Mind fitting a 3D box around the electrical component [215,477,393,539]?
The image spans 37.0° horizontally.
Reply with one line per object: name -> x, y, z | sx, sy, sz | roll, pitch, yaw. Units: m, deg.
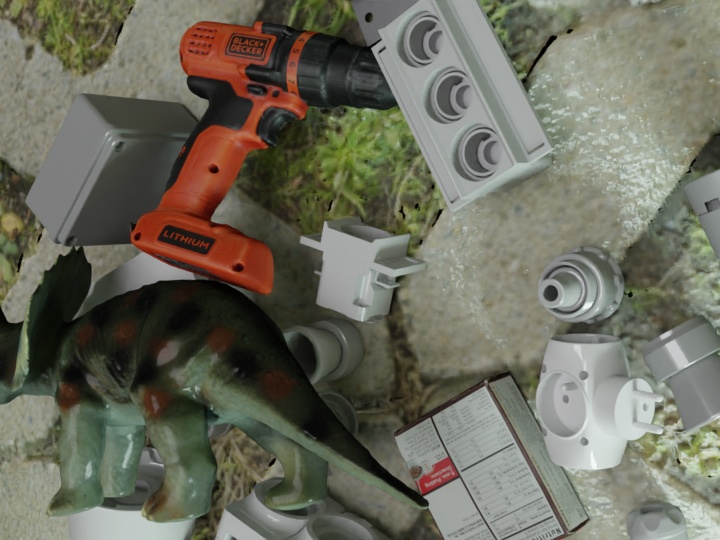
electrical component -> -0.021, 0.213, 0.761 | 0.150, 0.089, 0.061 | 28, 110, 29

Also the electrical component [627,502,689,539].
electrical component -> 0.184, 0.174, 0.650 | 0.035, 0.035, 0.061 | -12, 90, 35

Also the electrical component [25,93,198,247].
electrical component -> -0.185, -0.076, 0.834 | 0.056, 0.109, 0.108 | 47, 118, 24

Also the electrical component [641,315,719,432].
electrical component -> 0.195, 0.060, 0.624 | 0.045, 0.045, 0.055 | -37, 73, 31

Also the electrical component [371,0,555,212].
electrical component -> 0.069, -0.109, 0.683 | 0.079, 0.063, 0.121 | -32, 77, 32

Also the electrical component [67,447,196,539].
electrical component -> -0.182, 0.193, 0.862 | 0.108, 0.108, 0.060 | 16, 110, 32

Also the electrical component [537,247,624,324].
electrical component -> 0.129, 0.011, 0.654 | 0.048, 0.062, 0.048 | 4, 97, 34

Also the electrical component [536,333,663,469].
electrical component -> 0.150, 0.081, 0.651 | 0.079, 0.044, 0.077 | 5, 98, 53

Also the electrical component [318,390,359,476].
electrical component -> -0.034, 0.118, 0.788 | 0.055, 0.048, 0.066 | -39, 73, 39

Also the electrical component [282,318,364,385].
electrical component -> -0.029, 0.059, 0.772 | 0.045, 0.055, 0.045 | 4, 97, 34

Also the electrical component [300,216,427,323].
electrical component -> 0.000, 0.000, 0.755 | 0.081, 0.042, 0.063 | 20, 109, 32

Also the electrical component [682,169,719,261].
electrical component -> 0.214, -0.035, 0.596 | 0.055, 0.055, 0.047 | -24, 84, 34

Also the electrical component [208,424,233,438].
electrical component -> -0.126, 0.117, 0.840 | 0.035, 0.061, 0.035 | 4, 97, 34

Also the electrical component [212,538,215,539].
electrical component -> -0.115, 0.271, 0.849 | 0.108, 0.060, 0.108 | 4, 97, 35

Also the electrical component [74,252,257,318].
electrical component -> -0.157, 0.037, 0.854 | 0.150, 0.062, 0.089 | -27, 80, 33

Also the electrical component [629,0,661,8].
electrical component -> 0.161, -0.187, 0.626 | 0.044, 0.044, 0.065 | -29, 83, 33
